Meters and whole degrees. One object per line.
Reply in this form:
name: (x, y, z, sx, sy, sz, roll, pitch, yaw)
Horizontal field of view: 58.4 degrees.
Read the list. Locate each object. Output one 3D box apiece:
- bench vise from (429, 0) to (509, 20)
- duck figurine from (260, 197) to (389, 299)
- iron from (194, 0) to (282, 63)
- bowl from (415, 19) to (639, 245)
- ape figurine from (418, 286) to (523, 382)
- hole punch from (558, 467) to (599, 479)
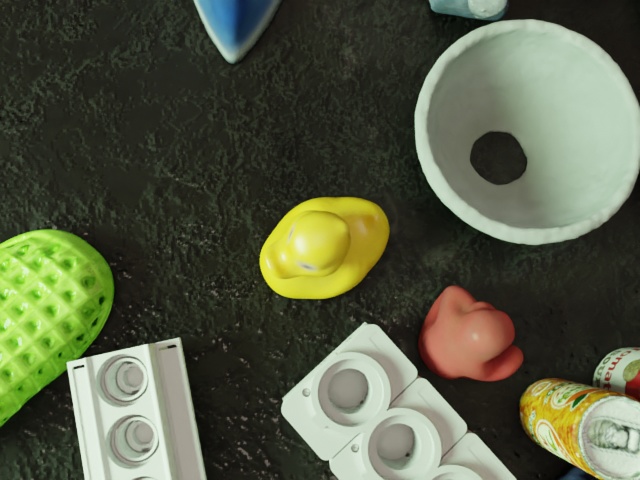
bench vise: (0.143, -0.271, 0.394, 0.121, 0.219, 0.207, -10, 82, -3)
duck figurine: (0.004, 0.001, 0.419, 0.104, 0.086, 0.077, -25, 83, -5)
iron: (-0.065, -0.284, 0.429, 0.118, 0.141, 0.258, 2, 82, -1)
bowl: (0.149, -0.075, 0.440, 0.167, 0.074, 0.167, 0, 82, -2)
ape figurine: (0.111, 0.069, 0.410, 0.076, 0.092, 0.078, -20, 83, -4)
hole punch: (0.201, 0.221, 0.392, 0.101, 0.091, 0.108, -30, 84, -5)
